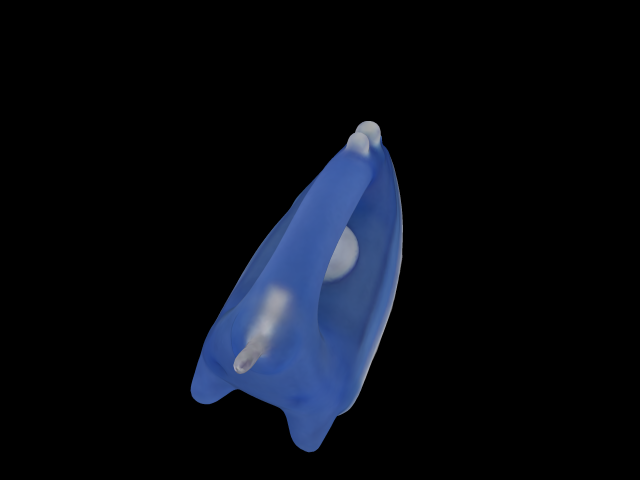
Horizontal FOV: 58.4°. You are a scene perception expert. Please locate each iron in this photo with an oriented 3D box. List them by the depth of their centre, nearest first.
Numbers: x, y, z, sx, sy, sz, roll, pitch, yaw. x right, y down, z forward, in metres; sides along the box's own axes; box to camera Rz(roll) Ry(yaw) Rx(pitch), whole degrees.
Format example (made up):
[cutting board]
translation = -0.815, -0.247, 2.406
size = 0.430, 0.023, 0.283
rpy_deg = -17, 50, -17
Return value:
[iron]
translation = 0.004, 0.001, 0.400
size = 0.118, 0.141, 0.258
rpy_deg = 20, 66, 10
